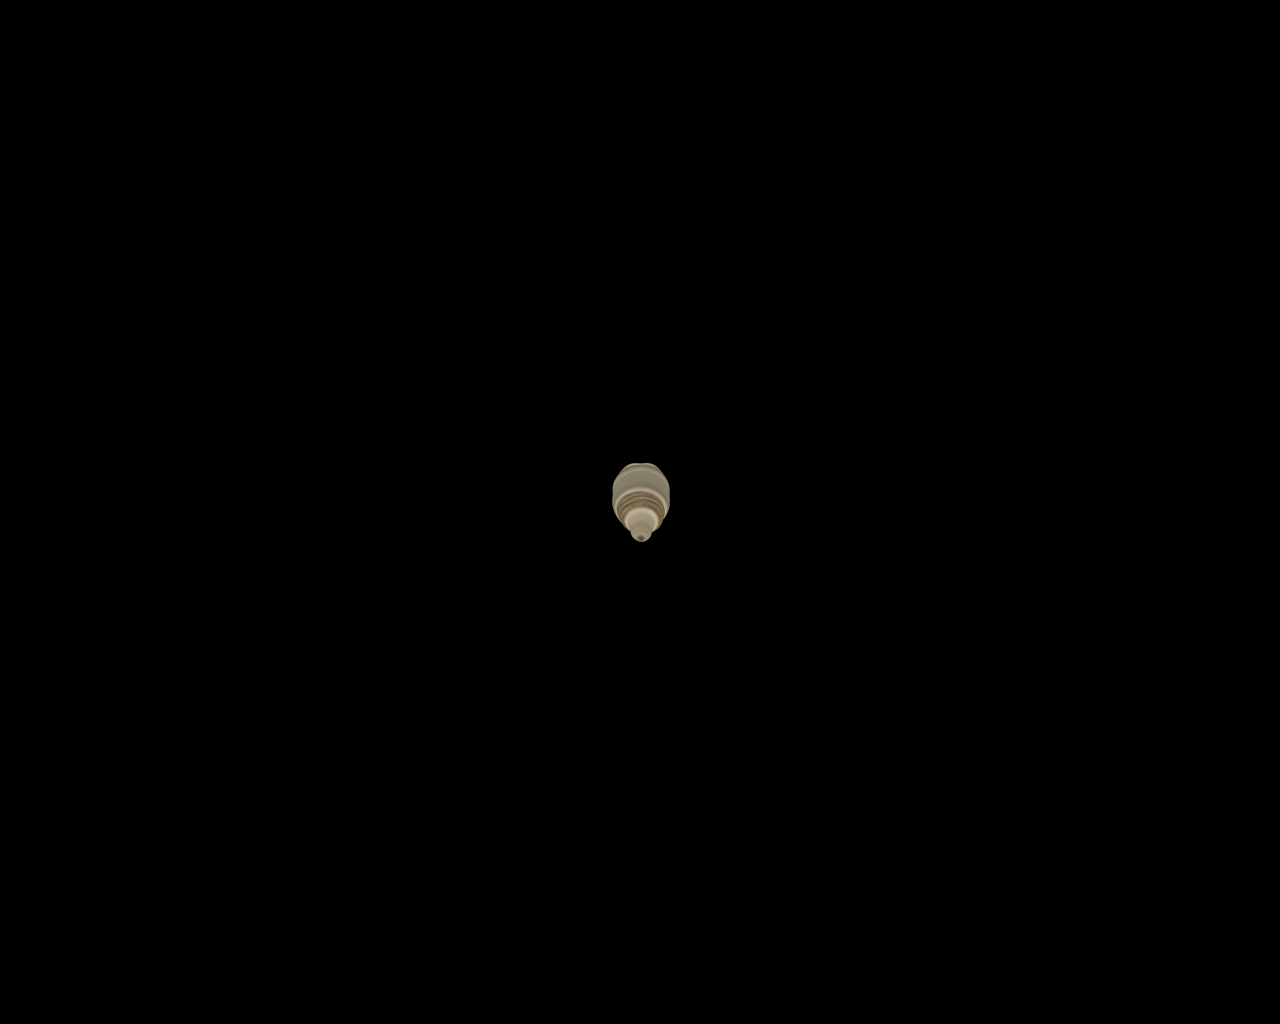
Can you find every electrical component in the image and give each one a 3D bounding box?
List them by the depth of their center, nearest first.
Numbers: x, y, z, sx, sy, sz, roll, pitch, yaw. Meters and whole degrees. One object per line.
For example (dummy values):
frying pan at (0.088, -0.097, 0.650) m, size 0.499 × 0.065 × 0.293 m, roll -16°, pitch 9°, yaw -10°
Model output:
electrical component at (0.001, -0.003, 0.650) m, size 0.035 × 0.035 × 0.061 m, roll 0°, pitch 37°, yaw 0°
